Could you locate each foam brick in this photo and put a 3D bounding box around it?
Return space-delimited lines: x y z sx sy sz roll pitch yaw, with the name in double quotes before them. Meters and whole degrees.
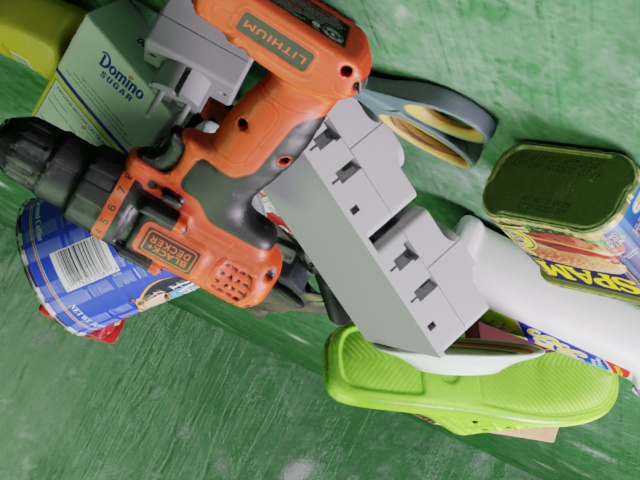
"foam brick" 0.166 0.072 0.913 0.078 0.051 0.053 -4 171 -5

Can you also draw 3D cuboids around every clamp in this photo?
"clamp" -0.006 0.001 0.952 0.164 0.036 0.210 55 169 1
"clamp" -0.122 -0.077 0.840 0.039 0.120 0.172 48 161 -9

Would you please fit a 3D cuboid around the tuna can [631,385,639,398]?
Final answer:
"tuna can" 0.326 0.136 0.956 0.086 0.033 0.086 26 169 5

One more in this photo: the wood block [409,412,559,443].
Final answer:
"wood block" 0.166 0.147 1.117 0.205 0.091 0.090 17 180 -43

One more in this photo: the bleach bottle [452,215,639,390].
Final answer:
"bleach bottle" 0.209 0.065 0.835 0.251 0.068 0.102 24 169 3

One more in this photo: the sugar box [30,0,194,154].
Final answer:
"sugar box" -0.158 -0.085 0.778 0.093 0.048 0.177 50 135 1

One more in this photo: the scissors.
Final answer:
"scissors" 0.022 -0.098 0.632 0.201 0.016 0.096 30 168 -19

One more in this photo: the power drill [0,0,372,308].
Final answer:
"power drill" -0.073 -0.066 0.597 0.184 0.188 0.057 29 -149 -12

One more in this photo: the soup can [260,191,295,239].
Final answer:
"soup can" -0.030 -0.051 0.840 0.069 0.068 0.102 17 166 44

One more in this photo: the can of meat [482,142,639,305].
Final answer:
"can of meat" 0.155 -0.011 0.620 0.102 0.057 0.083 14 160 49

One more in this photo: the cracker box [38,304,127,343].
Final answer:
"cracker box" -0.189 -0.007 1.040 0.072 0.213 0.164 26 170 -4

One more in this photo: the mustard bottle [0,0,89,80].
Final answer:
"mustard bottle" -0.264 -0.182 0.814 0.191 0.058 0.096 25 174 7

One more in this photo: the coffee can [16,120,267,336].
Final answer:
"coffee can" -0.117 -0.007 0.721 0.140 0.103 0.102 -22 153 12
